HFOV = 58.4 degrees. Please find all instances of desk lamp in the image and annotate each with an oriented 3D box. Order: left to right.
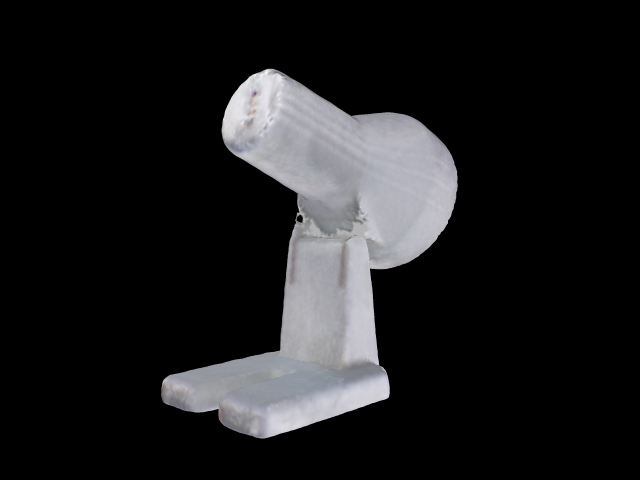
[{"bbox_3d":[0.004,0.001,0.400,0.117,0.213,0.204,0,0,40],"label":"desk lamp"}]
